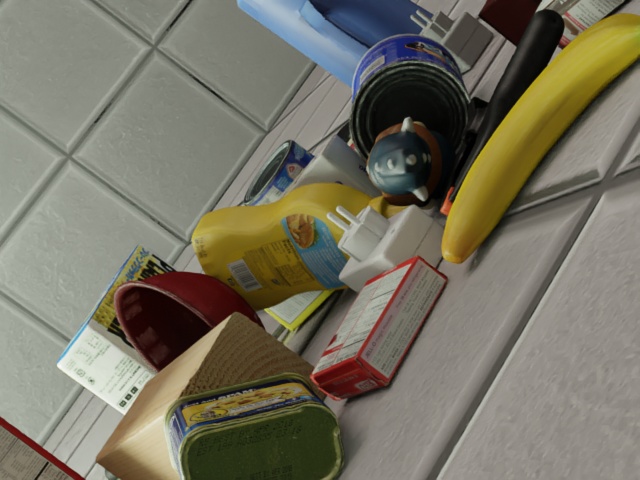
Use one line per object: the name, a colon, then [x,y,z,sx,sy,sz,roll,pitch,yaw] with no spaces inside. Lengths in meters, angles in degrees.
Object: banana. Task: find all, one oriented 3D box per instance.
banana: [0.137,-0.071,0.662,0.198,0.037,0.069,-51,7,16]

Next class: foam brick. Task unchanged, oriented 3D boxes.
foam brick: [0.183,-0.215,0.924,0.051,0.053,0.078,-40,17,55]

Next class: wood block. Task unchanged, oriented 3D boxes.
wood block: [-0.088,0.142,0.824,0.090,0.090,0.206,-58,10,-32]

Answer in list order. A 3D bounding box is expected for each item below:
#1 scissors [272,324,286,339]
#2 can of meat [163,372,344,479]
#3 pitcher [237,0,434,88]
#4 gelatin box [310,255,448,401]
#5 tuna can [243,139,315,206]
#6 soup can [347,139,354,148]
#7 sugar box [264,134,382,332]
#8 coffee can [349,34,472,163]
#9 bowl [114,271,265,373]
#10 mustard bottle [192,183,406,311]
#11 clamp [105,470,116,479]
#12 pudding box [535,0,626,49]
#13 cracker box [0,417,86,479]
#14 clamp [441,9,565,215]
scissors: [-0.075,0.126,1.016,0.201,0.016,0.096,-53,10,-34]
can of meat: [-0.041,0.123,0.656,0.102,0.057,0.084,-12,5,-11]
pitcher: [0.026,-0.261,1.271,0.145,0.243,0.149,-60,5,-22]
gelatin box: [0.038,0.059,0.698,0.089,0.030,0.073,-57,11,-27]
tuna can: [-0.042,-0.061,1.100,0.086,0.033,0.086,-49,15,18]
soup can: [0.028,-0.042,0.996,0.102,0.068,0.068,-51,9,17]
sugar box: [-0.006,-0.003,0.945,0.176,0.093,0.048,-46,8,35]
coffee can: [0.078,-0.117,0.925,0.103,0.102,0.140,-50,10,17]
bowl: [-0.097,0.080,0.904,0.055,0.162,0.162,-47,5,-31]
mustard bottle: [-0.006,0.001,0.878,0.192,0.096,0.058,-15,32,31]
clamp: [-0.185,0.221,1.175,0.164,0.036,0.210,-54,10,-1]
pudding box: [0.212,-0.207,0.792,0.113,0.039,0.090,-57,10,-34]
cracker box: [-0.252,0.237,0.896,0.164,0.213,0.072,-43,12,47]
clamp: [0.125,-0.083,0.746,0.120,0.039,0.171,114,178,-46]
